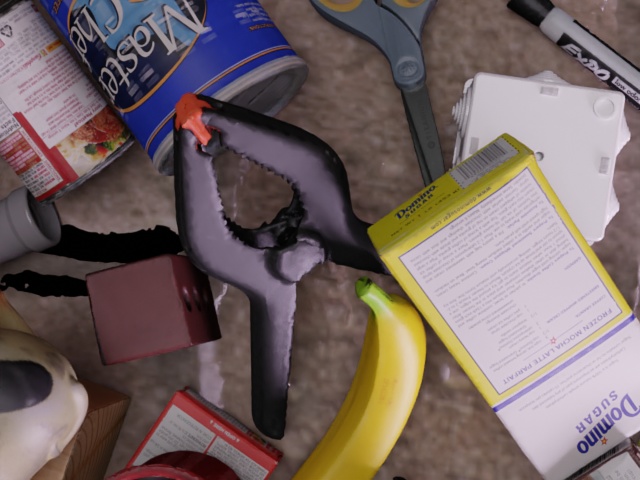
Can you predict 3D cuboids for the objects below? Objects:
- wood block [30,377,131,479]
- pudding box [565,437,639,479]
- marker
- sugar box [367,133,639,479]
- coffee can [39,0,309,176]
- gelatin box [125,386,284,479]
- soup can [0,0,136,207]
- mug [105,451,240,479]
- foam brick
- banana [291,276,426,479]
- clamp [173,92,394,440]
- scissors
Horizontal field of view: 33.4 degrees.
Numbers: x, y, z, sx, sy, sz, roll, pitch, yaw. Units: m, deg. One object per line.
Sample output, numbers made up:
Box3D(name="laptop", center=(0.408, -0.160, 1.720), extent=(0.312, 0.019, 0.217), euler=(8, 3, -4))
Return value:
Box3D(name="wood block", center=(-0.229, 0.100, 0.615), extent=(0.206, 0.091, 0.090), euler=(19, 90, 6))
Box3D(name="pudding box", center=(0.153, 0.178, 0.588), extent=(0.113, 0.039, 0.090), euler=(-38, 76, 12))
Box3D(name="marker", center=(0.157, -0.109, 0.618), extent=(0.121, 0.020, 0.020), euler=(40, 92, 6))
Box3D(name="sugar box", center=(0.112, 0.040, 0.572), extent=(0.093, 0.048, 0.176), euler=(-34, 113, 6))
Box3D(name="coffee can", center=(-0.088, -0.122, 0.602), extent=(0.103, 0.103, 0.140), euler=(-36, 85, 3))
Box3D(name="gelatin box", center=(-0.076, 0.143, 0.628), extent=(0.073, 0.030, 0.089), euler=(34, 92, 5))
Box3D(name="soup can", center=(-0.163, -0.079, 0.610), extent=(0.068, 0.068, 0.102), euler=(-35, 105, 3))
Box3D(name="mug", center=(-0.085, 0.169, 0.571), extent=(0.093, 0.081, 0.117), euler=(29, 91, 5))
Box3D(name="foam brick", center=(-0.094, 0.039, 0.610), extent=(0.051, 0.078, 0.053), euler=(-13, 87, 7))
Box3D(name="banana", center=(0.015, 0.103, 0.599), extent=(0.069, 0.037, 0.198), euler=(9, 115, -25))
Box3D(name="clamp", center=(-0.004, 0.001, 0.578), extent=(0.164, 0.036, 0.210), euler=(-30, 121, -1))
Box3D(name="scissors", center=(0.032, -0.102, 0.615), extent=(0.096, 0.016, 0.202), euler=(1, 76, 13))
